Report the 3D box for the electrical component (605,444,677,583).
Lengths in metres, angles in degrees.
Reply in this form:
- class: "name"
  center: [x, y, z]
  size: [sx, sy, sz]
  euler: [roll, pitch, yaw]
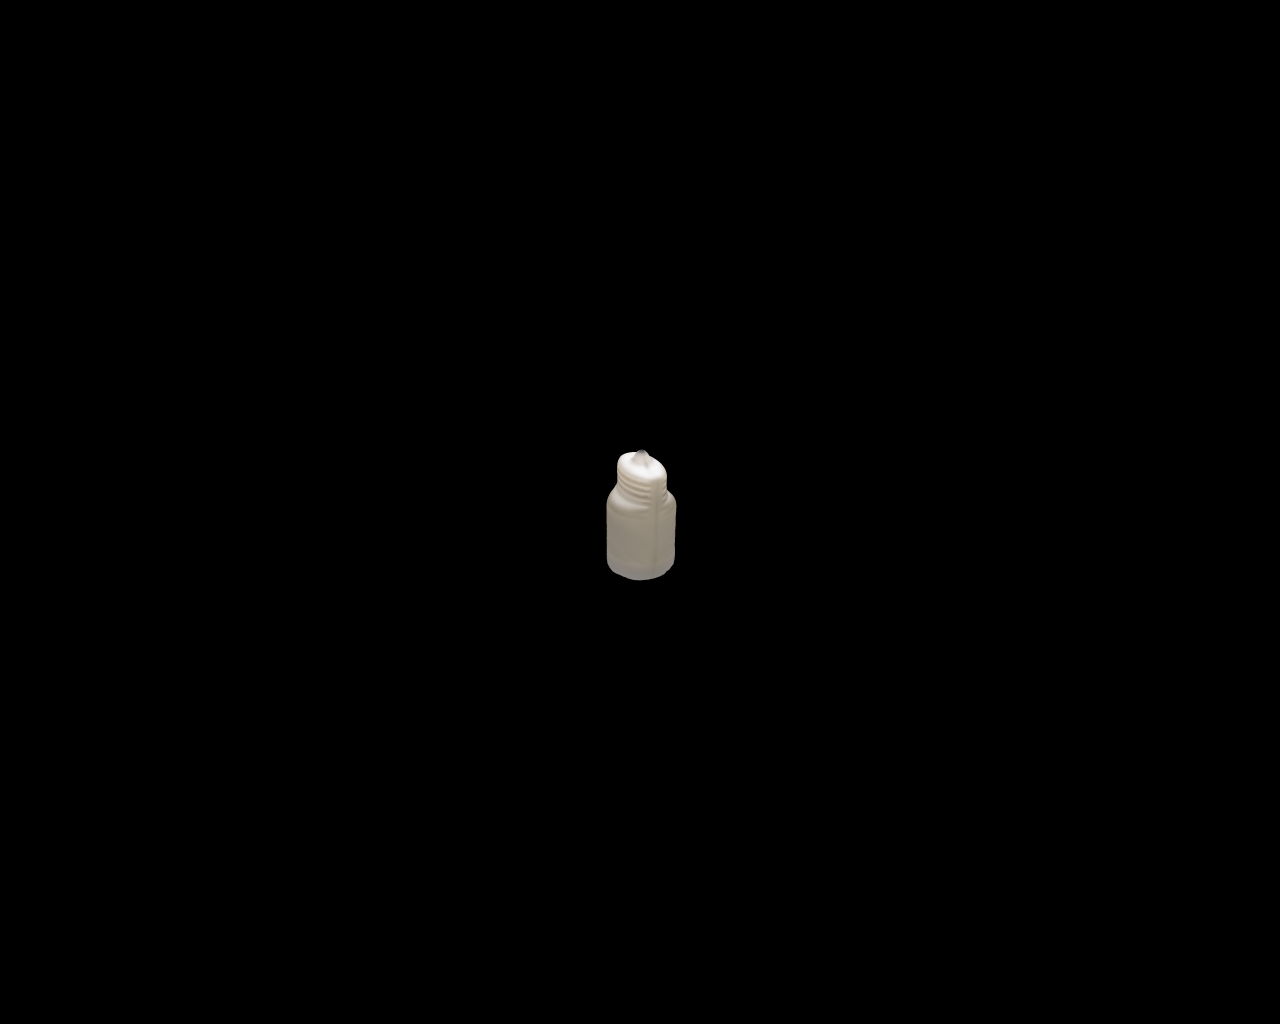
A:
- class: "electrical component"
  center: [0.001, -0.003, 0.650]
  size: [0.043, 0.080, 0.043]
  euler: [0, 29, 0]
